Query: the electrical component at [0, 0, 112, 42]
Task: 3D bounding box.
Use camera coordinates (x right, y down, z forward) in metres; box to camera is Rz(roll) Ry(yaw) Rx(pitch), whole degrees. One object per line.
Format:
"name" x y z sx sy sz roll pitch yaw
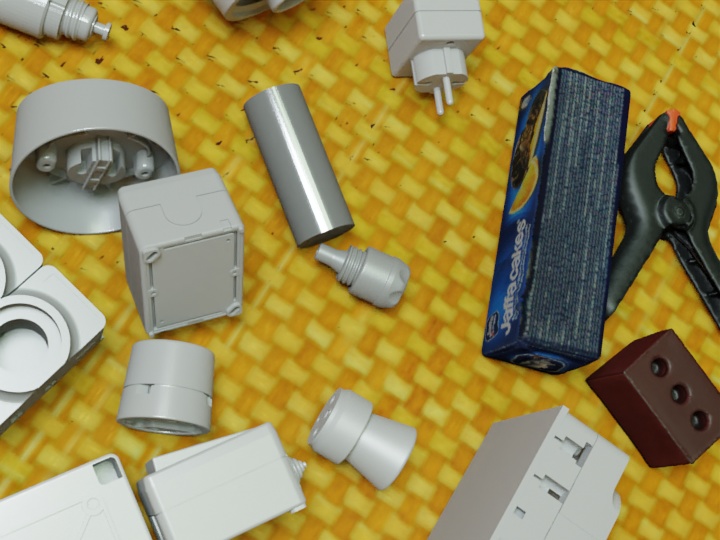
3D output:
"electrical component" -0.197 -0.166 0.684 0.078 0.040 0.040 20 72 -11

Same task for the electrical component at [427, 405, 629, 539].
"electrical component" 0.080 0.180 0.643 0.060 0.105 0.186 35 70 -5

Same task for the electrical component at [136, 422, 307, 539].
"electrical component" -0.079 0.126 0.634 0.096 0.062 0.061 -22 84 -20

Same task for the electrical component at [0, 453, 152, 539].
"electrical component" -0.168 0.172 0.600 0.109 0.056 0.108 -22 83 -20

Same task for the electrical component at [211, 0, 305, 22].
"electrical component" -0.055 -0.204 0.702 0.108 0.108 0.060 -32 93 -21

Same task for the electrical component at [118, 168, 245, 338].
"electrical component" -0.109 -0.009 0.650 0.062 0.096 0.061 -15 53 -19

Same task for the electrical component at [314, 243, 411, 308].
"electrical component" 0.000 0.000 0.703 0.061 0.035 0.035 24 71 -7

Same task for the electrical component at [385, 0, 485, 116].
"electrical component" 0.053 -0.145 0.738 0.047 0.066 0.076 -4 78 -17

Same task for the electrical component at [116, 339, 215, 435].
"electrical component" -0.114 0.070 0.643 0.055 0.055 0.047 10 71 -14

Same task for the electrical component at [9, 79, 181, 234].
"electrical component" -0.158 -0.069 0.643 0.099 0.099 0.064 -1 71 -16

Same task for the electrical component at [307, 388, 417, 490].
"electrical component" 0.001 0.105 0.672 0.055 0.045 0.045 32 70 -6

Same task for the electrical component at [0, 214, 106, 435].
"electrical component" -0.231 0.012 0.618 0.150 0.062 0.089 45 69 -2
